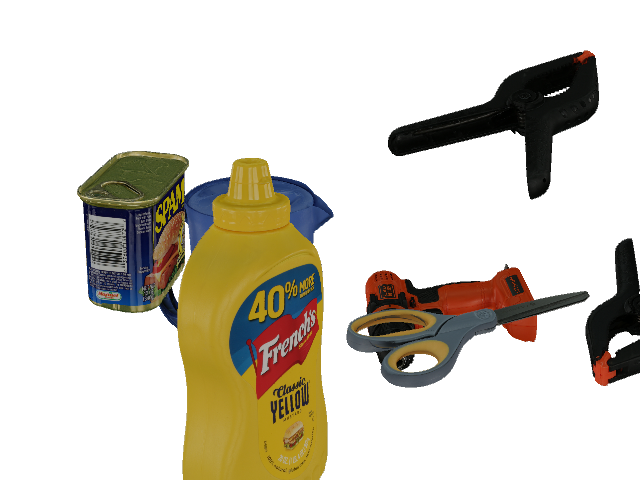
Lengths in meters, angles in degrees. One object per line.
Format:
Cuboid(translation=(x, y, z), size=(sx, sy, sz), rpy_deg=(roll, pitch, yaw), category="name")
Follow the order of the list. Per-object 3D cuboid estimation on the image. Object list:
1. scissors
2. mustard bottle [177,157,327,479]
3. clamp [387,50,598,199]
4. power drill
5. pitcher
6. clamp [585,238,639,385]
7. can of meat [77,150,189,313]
Cuboid(translation=(0.122, 0.073, 0.814), size=(0.201, 0.016, 0.096), rpy_deg=(-4, 31, -5), category="scissors")
Cuboid(translation=(-0.036, 0.050, 0.580), size=(0.058, 0.192, 0.096), rpy_deg=(11, 20, 37), category="mustard bottle")
Cuboid(translation=(0.186, -0.107, 0.940), size=(0.209, 0.036, 0.165), rpy_deg=(-32, 39, -25), category="clamp")
Cuboid(translation=(0.145, 0.085, 1.208), size=(0.187, 0.057, 0.184), rpy_deg=(-3, 27, -1), category="power drill")
Cuboid(translation=(-0.081, 0.061, 1.115), size=(0.149, 0.243, 0.144), rpy_deg=(20, 29, 41), category="pitcher")
Cuboid(translation=(0.290, 0.062, 0.983), size=(0.171, 0.039, 0.120), rpy_deg=(-35, 40, -26), category="clamp")
Cuboid(translation=(-0.129, -0.007, 0.754), size=(0.057, 0.084, 0.102), rpy_deg=(6, 23, 8), category="can of meat")
